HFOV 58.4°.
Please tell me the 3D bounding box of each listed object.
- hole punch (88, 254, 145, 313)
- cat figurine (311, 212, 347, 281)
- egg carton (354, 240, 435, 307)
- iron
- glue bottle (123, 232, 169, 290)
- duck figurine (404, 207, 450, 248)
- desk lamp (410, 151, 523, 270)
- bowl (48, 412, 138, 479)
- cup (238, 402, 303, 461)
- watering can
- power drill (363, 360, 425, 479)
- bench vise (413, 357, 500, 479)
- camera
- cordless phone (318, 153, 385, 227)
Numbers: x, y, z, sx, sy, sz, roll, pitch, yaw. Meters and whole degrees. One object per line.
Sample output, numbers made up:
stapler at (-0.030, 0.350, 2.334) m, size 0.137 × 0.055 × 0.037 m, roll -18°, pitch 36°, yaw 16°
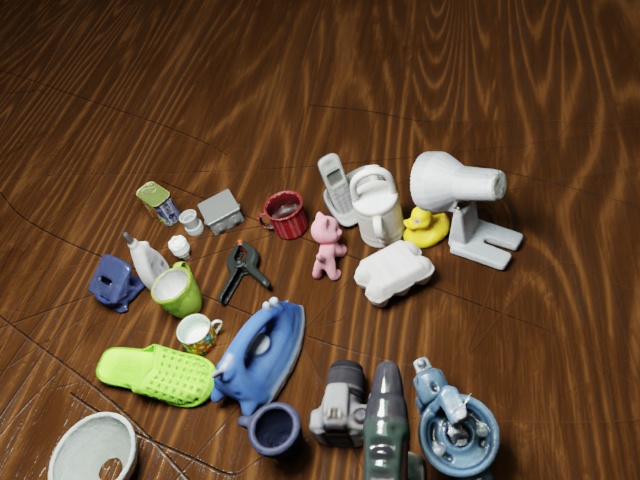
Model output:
hole punch at (-0.476, 0.100, 1.321) m, size 0.108 × 0.091 × 0.101 m, roll 19°, pitch 58°, yaw 30°
cat figurine at (0.011, 0.004, 1.228) m, size 0.067 × 0.118 × 0.128 m, roll -1°, pitch 50°, yaw 18°
egg carton at (0.149, 0.067, 1.162) m, size 0.150 × 0.069 × 0.107 m, roll -29°, pitch 48°, yaw -7°
iron at (-0.115, 0.194, 1.088) m, size 0.118 × 0.142 × 0.259 m, roll 14°, pitch 56°, yaw 28°
glue bottle at (-0.397, 0.039, 1.292) m, size 0.037 × 0.173 × 0.078 m, roll -4°, pitch 49°, yaw 15°
duck figurine at (0.224, -0.038, 1.218) m, size 0.104 × 0.086 × 0.077 m, roll -22°, pitch 47°, yaw -1°
desk lamp at (0.292, -0.070, 1.136) m, size 0.202 × 0.214 × 0.118 m, roll 21°, pitch 60°, yaw 32°
bowl at (-0.398, 0.406, 1.041) m, size 0.167 × 0.075 × 0.167 m, roll -9°, pitch 48°, yaw 10°
cup at (-0.079, 0.337, 0.984) m, size 0.117 × 0.095 × 0.092 m, roll 5°, pitch 52°, yaw 22°
watering can at (0.116, -0.086, 1.220) m, size 0.101 × 0.194 × 0.172 m, roll -26°, pitch 47°, yaw -4°
power drill at (0.107, 0.326, 0.856) m, size 0.075 × 0.209 × 0.229 m, roll -4°, pitch 49°, yaw 15°
bench vise at (0.184, 0.265, 0.877) m, size 0.121 × 0.220 × 0.206 m, roll -36°, pitch 49°, yaw -14°
camera at (0.056, 0.276, 0.990) m, size 0.143 × 0.101 × 0.137 m, roll -5°, pitch 49°, yaw 14°
cordless phone at (0.071, -0.132, 1.281) m, size 0.148 × 0.185 × 0.094 m, roll -34°, pitch 49°, yaw -12°
